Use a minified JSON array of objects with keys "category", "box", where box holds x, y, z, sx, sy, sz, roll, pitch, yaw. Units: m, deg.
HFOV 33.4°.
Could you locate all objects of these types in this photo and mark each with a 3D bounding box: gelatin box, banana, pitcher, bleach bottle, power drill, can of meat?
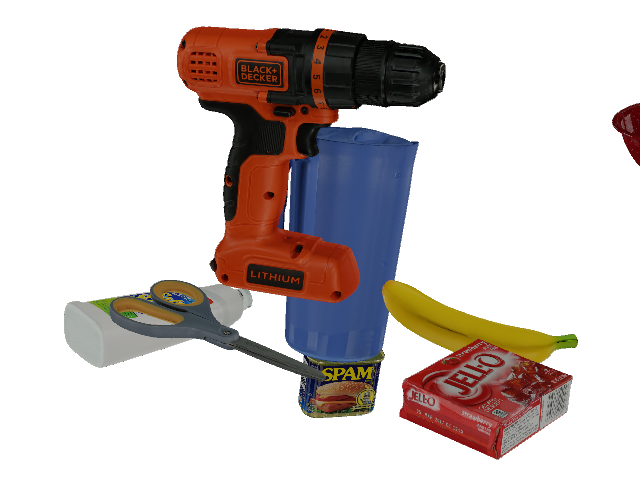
[{"category":"gelatin box","box":[0.105,0.098,0.675,0.073,0.030,0.089,20,26,37]},{"category":"banana","box":[0.125,0.077,0.955,0.198,0.037,0.069,18,14,33]},{"category":"pitcher","box":[0.017,0.002,1.133,0.149,0.243,0.145,7,12,4]},{"category":"bleach bottle","box":[-0.203,0.099,1.408,0.250,0.068,0.103,-13,28,-39]},{"category":"power drill","box":[-0.008,-0.054,0.740,0.185,0.188,0.057,8,22,18]},{"category":"can of meat","box":[0.025,0.176,1.357,0.102,0.084,0.057,0,24,-17]}]

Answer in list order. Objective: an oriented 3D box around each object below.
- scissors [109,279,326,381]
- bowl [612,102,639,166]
[{"category":"scissors","box":[-0.081,0.073,0.921,0.202,0.016,0.096,12,27,10]},{"category":"bowl","box":[0.349,-0.086,0.971,0.162,0.055,0.162,-5,22,2]}]
